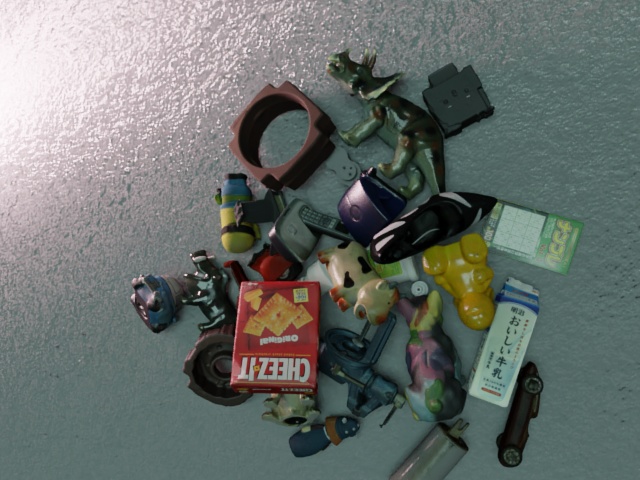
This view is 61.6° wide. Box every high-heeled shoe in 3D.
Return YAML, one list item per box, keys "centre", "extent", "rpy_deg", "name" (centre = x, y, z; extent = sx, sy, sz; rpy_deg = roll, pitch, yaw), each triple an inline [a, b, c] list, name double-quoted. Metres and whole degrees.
- centre: [0.210, -0.023, 0.991]
  extent: [0.249, 0.145, 0.086]
  rpy_deg: [-22, 102, 16]
  name: "high-heeled shoe"

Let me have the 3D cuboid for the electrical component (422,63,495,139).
- centre: [0.278, -0.292, 1.109]
  extent: [0.115, 0.058, 0.134]
  rpy_deg: [-29, 80, 9]
  name: "electrical component"

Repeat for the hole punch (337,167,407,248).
- centre: [0.095, -0.060, 1.086]
  extent: [0.116, 0.142, 0.092]
  rpy_deg: [37, 51, 1]
  name: "hole punch"

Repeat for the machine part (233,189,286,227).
- centre: [-0.126, -0.067, 1.165]
  extent: [0.039, 0.139, 0.084]
  rpy_deg: [-25, 82, 48]
  name: "machine part"

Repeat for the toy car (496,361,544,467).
- centre: [0.383, 0.332, 1.020]
  extent: [0.053, 0.089, 0.202]
  rpy_deg: [18, 89, 15]
  name: "toy car"

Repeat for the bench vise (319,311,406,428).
- centre: [0.095, 0.228, 1.077]
  extent: [0.224, 0.129, 0.240]
  rpy_deg: [33, 110, 29]
  name: "bench vise"

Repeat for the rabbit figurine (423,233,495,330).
- centre: [0.280, 0.096, 1.029]
  extent: [0.122, 0.162, 0.173]
  rpy_deg: [-20, 60, 11]
  name: "rabbit figurine"

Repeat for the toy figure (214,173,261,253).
- centre: [-0.188, -0.060, 1.194]
  extent: [0.082, 0.089, 0.180]
  rpy_deg: [-4, 87, 22]
  name: "toy figure"

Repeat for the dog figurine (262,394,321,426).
- centre: [-0.062, 0.282, 1.147]
  extent: [0.121, 0.172, 0.191]
  rpy_deg: [2, 48, -8]
  name: "dog figurine"

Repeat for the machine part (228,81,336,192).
- centre: [-0.081, -0.221, 1.162]
  extent: [0.201, 0.087, 0.201]
  rpy_deg: [-47, 63, 9]
  name: "machine part"

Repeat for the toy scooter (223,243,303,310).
- centre: [-0.136, 0.071, 1.177]
  extent: [0.184, 0.075, 0.135]
  rpy_deg: [-44, 84, 11]
  name: "toy scooter"

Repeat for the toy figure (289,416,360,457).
- centre: [0.010, 0.405, 1.125]
  extent: [0.154, 0.064, 0.058]
  rpy_deg: [-25, 43, 7]
  name: "toy figure"

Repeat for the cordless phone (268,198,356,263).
- centre: [-0.002, -0.003, 1.120]
  extent: [0.184, 0.147, 0.088]
  rpy_deg: [17, 129, 11]
  name: "cordless phone"

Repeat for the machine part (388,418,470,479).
- centre: [0.211, 0.448, 1.061]
  extent: [0.079, 0.079, 0.243]
  rpy_deg: [39, 96, 14]
  name: "machine part"

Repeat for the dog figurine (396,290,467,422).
- centre: [0.205, 0.208, 1.027]
  extent: [0.109, 0.191, 0.219]
  rpy_deg: [-11, 104, 20]
  name: "dog figurine"

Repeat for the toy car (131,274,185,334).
- centre: [-0.361, 0.129, 1.214]
  extent: [0.103, 0.161, 0.109]
  rpy_deg: [-30, 65, -34]
  name: "toy car"

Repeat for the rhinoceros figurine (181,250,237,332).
- centre: [-0.249, 0.115, 1.205]
  extent: [0.112, 0.073, 0.190]
  rpy_deg: [-28, 80, 12]
  name: "rhinoceros figurine"

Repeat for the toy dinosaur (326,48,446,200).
- centre: [0.171, -0.221, 1.106]
  extent: [0.405, 0.131, 0.192]
  rpy_deg: [43, 98, 7]
  name: "toy dinosaur"

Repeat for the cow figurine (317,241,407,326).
- centre: [0.081, 0.081, 1.028]
  extent: [0.127, 0.085, 0.195]
  rpy_deg: [-30, 48, 9]
  name: "cow figurine"

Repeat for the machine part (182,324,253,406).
- centre: [-0.203, 0.270, 1.160]
  extent: [0.179, 0.056, 0.179]
  rpy_deg: [-1, 106, -2]
  name: "machine part"
